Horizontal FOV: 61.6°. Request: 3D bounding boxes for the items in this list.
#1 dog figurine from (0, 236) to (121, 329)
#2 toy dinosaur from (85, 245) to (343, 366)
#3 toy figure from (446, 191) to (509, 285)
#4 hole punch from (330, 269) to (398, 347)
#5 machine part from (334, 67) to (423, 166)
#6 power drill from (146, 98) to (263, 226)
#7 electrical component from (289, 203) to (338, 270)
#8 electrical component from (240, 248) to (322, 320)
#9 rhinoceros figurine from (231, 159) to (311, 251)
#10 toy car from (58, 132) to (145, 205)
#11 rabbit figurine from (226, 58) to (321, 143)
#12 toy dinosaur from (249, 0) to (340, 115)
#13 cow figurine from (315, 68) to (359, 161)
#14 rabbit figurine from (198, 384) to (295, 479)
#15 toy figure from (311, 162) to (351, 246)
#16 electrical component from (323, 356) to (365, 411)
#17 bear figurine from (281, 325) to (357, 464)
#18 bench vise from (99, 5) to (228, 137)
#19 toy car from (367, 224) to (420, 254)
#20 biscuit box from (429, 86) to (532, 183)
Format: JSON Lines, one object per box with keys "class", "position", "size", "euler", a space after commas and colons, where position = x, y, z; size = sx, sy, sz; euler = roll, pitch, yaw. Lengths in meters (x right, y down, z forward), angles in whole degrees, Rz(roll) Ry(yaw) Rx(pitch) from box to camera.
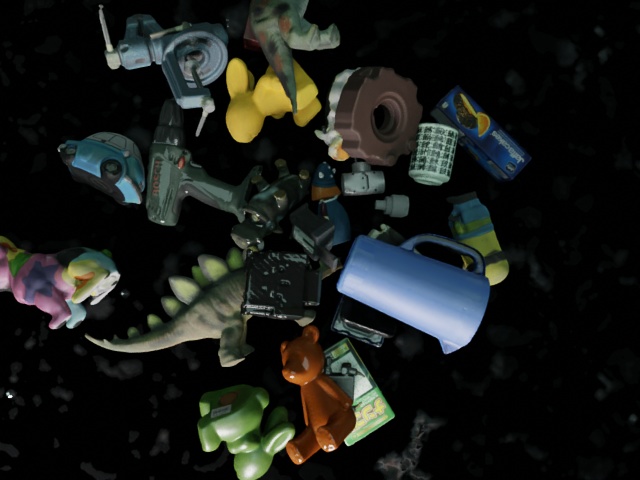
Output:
{"class": "dog figurine", "position": [-0.491, 0.046, 0.948], "size": [0.219, 0.108, 0.191], "euler": [42, 87, 0]}
{"class": "toy dinosaur", "position": [-0.172, 0.122, 0.973], "size": [0.471, 0.105, 0.198], "euler": [-26, 83, -13]}
{"class": "toy figure", "position": [0.294, -0.002, 1.011], "size": [0.082, 0.089, 0.180], "euler": [-16, 93, 4]}
{"class": "hole punch", "position": [0.087, 0.130, 1.005], "size": [0.142, 0.092, 0.116], "euler": [19, 57, -1]}
{"class": "machine part", "position": [0.108, -0.220, 0.962], "size": [0.179, 0.056, 0.179], "euler": [-9, 106, -34]}
{"class": "power drill", "position": [-0.213, -0.128, 0.983], "size": [0.207, 0.086, 0.232], "euler": [15, 89, -8]}
{"class": "electrical component", "position": [-0.002, -0.003, 0.963], "size": [0.119, 0.074, 0.048], "euler": [37, 58, 26]}
{"class": "electrical component", "position": [-0.066, 0.077, 0.917], "size": [0.134, 0.058, 0.115], "euler": [4, 79, -9]}
{"class": "rhinoceros figurine", "position": [-0.089, -0.061, 0.958], "size": [0.073, 0.112, 0.190], "euler": [27, 51, 16]}
{"class": "toy car", "position": [-0.378, -0.140, 0.968], "size": [0.162, 0.109, 0.103], "euler": [25, 64, 8]}
{"class": "rabbit figurine", "position": [-0.105, -0.257, 0.974], "size": [0.173, 0.122, 0.162], "euler": [-40, 88, 3]}
{"class": "toy dinosaur", "position": [-0.054, -0.413, 0.930], "size": [0.192, 0.131, 0.404], "euler": [14, 73, 25]}
{"class": "cow figurine", "position": [0.037, -0.232, 1.002], "size": [0.068, 0.098, 0.167], "euler": [20, 90, -44]}
{"class": "rabbit figurine", "position": [-0.129, 0.351, 0.980], "size": [0.159, 0.121, 0.170], "euler": [-21, 109, -11]}
{"class": "toy figure", "position": [0.016, -0.067, 1.005], "size": [0.058, 0.064, 0.154], "euler": [-16, 91, 7]}
{"class": "electrical component", "position": [0.040, 0.272, 0.994], "size": [0.078, 0.045, 0.102], "euler": [8, 90, -3]}
{"class": "bear figurine", "position": [-0.020, 0.259, 0.932], "size": [0.120, 0.132, 0.196], "euler": [-33, 81, 35]}
{"class": "bench vise", "position": [-0.252, -0.306, 0.939], "size": [0.223, 0.128, 0.241], "euler": [-11, 58, -28]}
{"class": "toy car", "position": [0.169, 0.052, 1.019], "size": [0.202, 0.056, 0.073], "euler": [40, 93, -1]}
{"class": "biscuit box", "position": [0.306, -0.200, 1.030], "size": [0.202, 0.059, 0.063], "euler": [44, 86, -2]}
